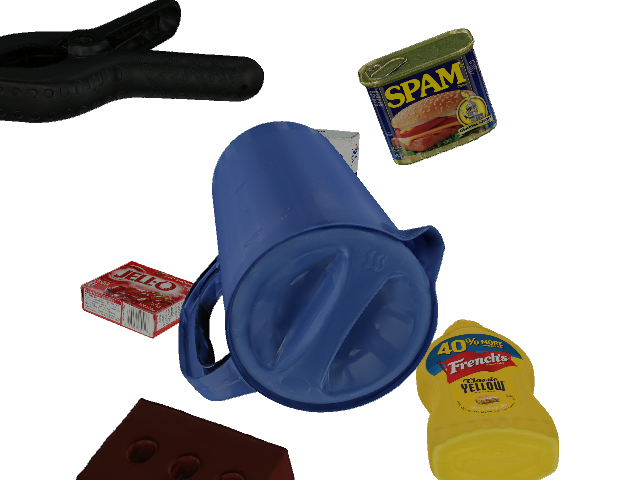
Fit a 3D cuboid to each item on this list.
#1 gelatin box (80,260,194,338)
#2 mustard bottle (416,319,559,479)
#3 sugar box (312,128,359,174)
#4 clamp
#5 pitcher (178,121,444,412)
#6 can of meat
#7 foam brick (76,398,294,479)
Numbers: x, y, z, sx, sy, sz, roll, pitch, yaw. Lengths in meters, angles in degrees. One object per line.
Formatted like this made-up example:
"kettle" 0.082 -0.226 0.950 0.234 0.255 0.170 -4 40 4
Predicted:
"gelatin box" -0.168 0.053 1.002 0.089 0.030 0.073 18 26 26
"mustard bottle" 0.127 0.120 0.865 0.096 0.058 0.191 -5 26 2
"sugar box" -0.012 -0.026 1.098 0.093 0.176 0.048 5 16 13
"clamp" -0.130 -0.103 0.606 0.171 0.039 0.120 -8 28 -22
"pitcher" -0.022 0.008 0.754 0.149 0.145 0.243 6 23 -14
"can of meat" 0.094 -0.123 0.922 0.102 0.084 0.057 -20 26 7
"foam brick" -0.055 0.113 0.461 0.078 0.051 0.053 14 42 23
